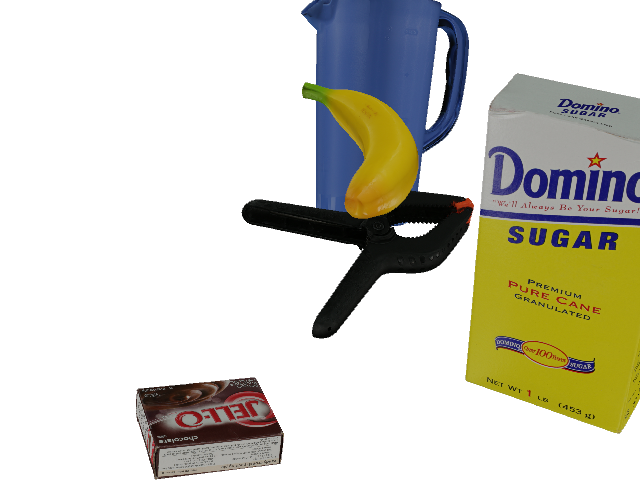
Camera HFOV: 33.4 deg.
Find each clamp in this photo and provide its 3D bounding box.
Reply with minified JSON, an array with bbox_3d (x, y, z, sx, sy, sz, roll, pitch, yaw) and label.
[{"bbox_3d":[0.050,0.008,0.966,0.209,0.165,0.036,-11,-41,-16],"label":"clamp"}]

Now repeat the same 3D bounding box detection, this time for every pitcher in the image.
[{"bbox_3d":[0.065,-0.141,1.145,0.149,0.243,0.144,7,9,24],"label":"pitcher"}]

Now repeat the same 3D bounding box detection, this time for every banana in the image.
[{"bbox_3d":[0.034,-0.063,0.746,0.069,0.037,0.198,-5,29,-8],"label":"banana"}]

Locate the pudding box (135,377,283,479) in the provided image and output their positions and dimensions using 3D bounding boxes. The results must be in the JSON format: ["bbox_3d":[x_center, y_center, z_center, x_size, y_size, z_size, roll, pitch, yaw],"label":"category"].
[{"bbox_3d":[-0.097,0.161,0.926,0.113,0.039,0.090,-5,26,-18],"label":"pudding box"}]

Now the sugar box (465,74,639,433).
[{"bbox_3d":[0.128,0.010,0.549,0.093,0.176,0.048,16,39,25],"label":"sugar box"}]
